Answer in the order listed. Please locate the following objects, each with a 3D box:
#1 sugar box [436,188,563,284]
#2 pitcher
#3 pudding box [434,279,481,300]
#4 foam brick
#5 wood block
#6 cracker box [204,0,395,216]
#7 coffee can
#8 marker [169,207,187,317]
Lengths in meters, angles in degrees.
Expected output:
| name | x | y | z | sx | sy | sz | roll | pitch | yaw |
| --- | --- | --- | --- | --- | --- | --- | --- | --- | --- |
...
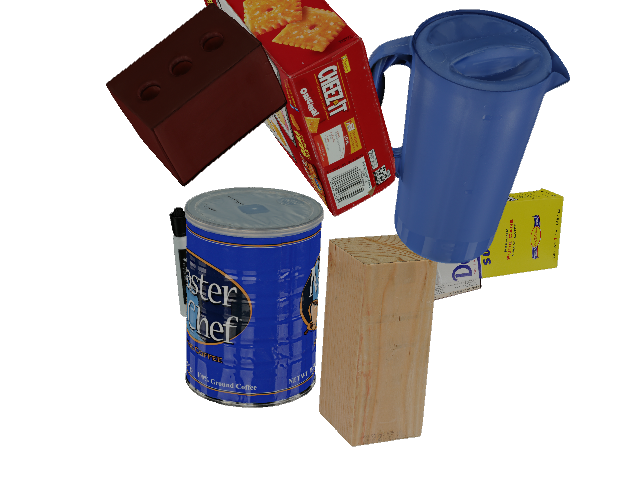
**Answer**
| name | x | y | z | sx | sy | sz | roll | pitch | yaw |
| --- | --- | --- | --- | --- | --- | --- | --- | --- | --- |
| sugar box | 0.201 | -0.005 | 1.256 | 0.175 | 0.093 | 0.048 | -8 | 18 | -28 |
| pitcher | 0.130 | -0.096 | 1.058 | 0.144 | 0.243 | 0.149 | -29 | 54 | -31 |
| pudding box | 0.162 | 0.050 | 1.535 | 0.113 | 0.039 | 0.090 | -15 | 24 | -18 |
| foam brick | -0.068 | -0.081 | 0.592 | 0.053 | 0.078 | 0.051 | 44 | -11 | 34 |
| wood block | 0.061 | 0.106 | 1.159 | 0.090 | 0.206 | 0.091 | -4 | 18 | -23 |
| cracker box | -0.024 | -0.149 | 0.898 | 0.072 | 0.214 | 0.164 | -29 | -41 | -7 |
| coffee can | -0.052 | 0.041 | 0.809 | 0.103 | 0.140 | 0.103 | 2 | 19 | -1 |
| marker | -0.142 | 0.023 | 1.110 | 0.020 | 0.121 | 0.020 | -2 | 25 | 1 |
